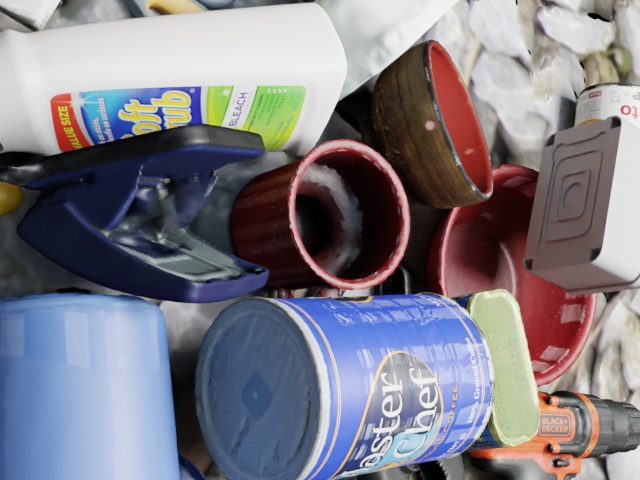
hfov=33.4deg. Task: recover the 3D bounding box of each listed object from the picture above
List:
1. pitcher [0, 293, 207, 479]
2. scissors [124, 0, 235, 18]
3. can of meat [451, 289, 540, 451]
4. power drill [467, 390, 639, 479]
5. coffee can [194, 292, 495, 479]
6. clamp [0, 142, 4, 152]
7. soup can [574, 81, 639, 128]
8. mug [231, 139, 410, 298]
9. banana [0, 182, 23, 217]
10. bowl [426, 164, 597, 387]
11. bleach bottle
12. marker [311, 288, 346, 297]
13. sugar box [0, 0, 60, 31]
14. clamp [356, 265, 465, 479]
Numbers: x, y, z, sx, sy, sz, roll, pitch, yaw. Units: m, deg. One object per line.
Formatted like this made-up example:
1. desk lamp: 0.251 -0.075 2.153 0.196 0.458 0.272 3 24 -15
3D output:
1. pitcher: -0.122 0.154 0.554 0.145 0.149 0.243 -3 81 -2
2. scissors: -0.124 -0.183 0.661 0.201 0.016 0.096 39 62 -24
3. can of meat: 0.086 0.085 0.681 0.057 0.084 0.102 -8 84 -45
4. power drill: 0.177 0.206 0.794 0.184 0.057 0.187 8 76 -30
5. coffee can: 0.015 0.082 0.601 0.140 0.103 0.103 1 83 -44
6. clamp: -0.213 -0.124 0.527 0.171 0.039 0.120 24 76 -1
7. soup can: 0.241 -0.069 0.870 0.068 0.069 0.102 17 73 -32
8. mug: -0.004 0.001 0.678 0.093 0.082 0.117 11 77 -34
9. banana: -0.248 -0.038 0.527 0.197 0.070 0.037 27 28 -35
10. bowl: 0.131 0.028 0.786 0.161 0.055 0.162 6 80 -35
11. bleach bottle: -0.114 -0.082 0.615 0.250 0.103 0.068 -10 62 -27
12. marker: 0.008 0.034 0.721 0.020 0.020 0.121 46 61 -21
13. sugar box: -0.149 -0.213 0.581 0.093 0.048 0.176 30 86 -10
14. clamp: 0.054 0.132 0.725 0.164 0.036 0.210 -49 117 -38
